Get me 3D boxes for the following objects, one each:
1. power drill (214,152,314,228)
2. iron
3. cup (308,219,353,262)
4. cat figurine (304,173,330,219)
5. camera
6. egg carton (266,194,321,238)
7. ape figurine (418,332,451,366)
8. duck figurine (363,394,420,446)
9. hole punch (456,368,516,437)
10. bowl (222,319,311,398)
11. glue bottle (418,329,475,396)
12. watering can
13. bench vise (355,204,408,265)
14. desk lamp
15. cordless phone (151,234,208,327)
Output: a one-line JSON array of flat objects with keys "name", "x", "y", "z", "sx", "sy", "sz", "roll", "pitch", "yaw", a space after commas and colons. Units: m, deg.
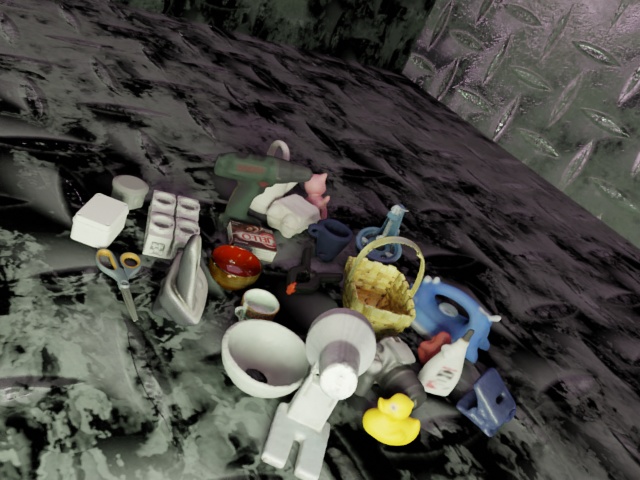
[{"name": "power drill", "x": -0.155, "y": -0.118, "z": 1.392, "sx": 0.230, "sy": 0.208, "sz": 0.075, "roll": 16, "pitch": 30, "yaw": -16}, {"name": "iron", "x": 0.295, "y": 0.164, "z": 1.351, "sx": 0.257, "sy": 0.141, "sz": 0.119, "roll": 38, "pitch": 31, "yaw": 22}, {"name": "cup", "x": 0.013, "y": 0.005, "z": 1.440, "sx": 0.118, "sy": 0.095, "sz": 0.091, "roll": 11, "pitch": 32, "yaw": -24}, {"name": "cat figurine", "x": -0.008, "y": -0.134, "z": 1.628, "sx": 0.067, "sy": 0.117, "sz": 0.127, "roll": 4, "pitch": 35, "yaw": -33}, {"name": "camera", "x": 0.138, "y": 0.261, "z": 1.111, "sx": 0.144, "sy": 0.101, "sz": 0.136, "roll": 1, "pitch": 37, "yaw": -36}, {"name": "egg carton", "x": -0.070, "y": -0.066, "z": 1.517, "sx": 0.107, "sy": 0.069, "sz": 0.151, "roll": 35, "pitch": 30, "yaw": 17}, {"name": "ape figurine", "x": 0.258, "y": 0.238, "z": 1.251, "sx": 0.077, "sy": 0.092, "sz": 0.076, "roll": 28, "pitch": 29, "yaw": 6}, {"name": "duck figurine", "x": 0.139, "y": 0.317, "z": 1.036, "sx": 0.105, "sy": 0.086, "sz": 0.077, "roll": 20, "pitch": 29, "yaw": -10}, {"name": "hole punch", "x": 0.354, "y": 0.330, "z": 1.176, "sx": 0.101, "sy": 0.091, "sz": 0.109, "roll": 39, "pitch": 32, "yaw": 24}, {"name": "bowl", "x": -0.102, "y": 0.222, "z": 1.015, "sx": 0.168, "sy": 0.074, "sz": 0.167, "roll": 19, "pitch": 29, "yaw": -11}, {"name": "glue bottle", "x": 0.265, "y": 0.244, "z": 1.163, "sx": 0.078, "sy": 0.173, "sz": 0.037, "roll": 16, "pitch": 30, "yaw": -16}, {"name": "watering can", "x": -0.122, "y": -0.175, "z": 1.527, "sx": 0.100, "sy": 0.194, "sz": 0.173, "roll": 40, "pitch": 32, "yaw": 25}, {"name": "bench vise", "x": 0.159, "y": -0.018, "z": 1.462, "sx": 0.121, "sy": 0.219, "sz": 0.207, "roll": 23, "pitch": 29, "yaw": -3}, {"name": "desk lamp", "x": 0.009, "y": 0.240, "z": 0.929, "sx": 0.118, "sy": 0.213, "sz": 0.203, "roll": 24, "pitch": 29, "yaw": -2}, {"name": "cordless phone", "x": -0.240, "y": 0.054, "z": 1.069, "sx": 0.094, "sy": 0.185, "sz": 0.147, "roll": 18, "pitch": 30, "yaw": -13}]
